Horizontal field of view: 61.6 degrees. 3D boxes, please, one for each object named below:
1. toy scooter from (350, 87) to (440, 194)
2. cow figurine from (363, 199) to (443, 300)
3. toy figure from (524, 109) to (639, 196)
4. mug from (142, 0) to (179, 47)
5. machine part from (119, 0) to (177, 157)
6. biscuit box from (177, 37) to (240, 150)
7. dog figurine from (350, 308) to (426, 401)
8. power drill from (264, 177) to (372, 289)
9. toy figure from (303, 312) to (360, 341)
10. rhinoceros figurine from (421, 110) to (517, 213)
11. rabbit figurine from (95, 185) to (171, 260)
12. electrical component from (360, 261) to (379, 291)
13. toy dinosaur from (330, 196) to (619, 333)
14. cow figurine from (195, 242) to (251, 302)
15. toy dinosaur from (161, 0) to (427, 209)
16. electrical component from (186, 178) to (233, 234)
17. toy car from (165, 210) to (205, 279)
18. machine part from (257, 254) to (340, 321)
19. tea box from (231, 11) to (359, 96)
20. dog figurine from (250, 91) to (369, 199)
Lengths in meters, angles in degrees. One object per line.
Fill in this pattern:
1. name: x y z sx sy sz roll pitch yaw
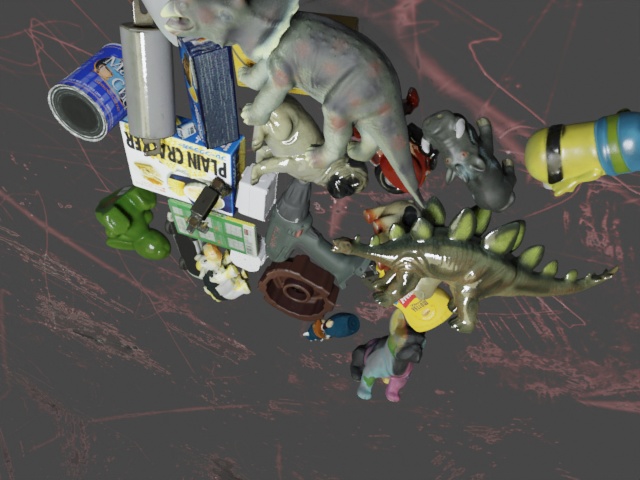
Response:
1. toy scooter: 0.116 -0.154 0.799 0.183 0.075 0.135 47 135 -17
2. cow figurine: 0.163 0.019 0.942 0.127 0.086 0.194 -21 114 -3
3. toy figure: 0.363 -0.123 0.705 0.180 0.082 0.089 -13 109 44
4. mug: -0.192 -0.334 0.763 0.110 0.081 0.107 -5 143 8
5. machine part: -0.267 -0.249 0.846 0.079 0.079 0.243 12 119 15
6. biscuit box: -0.169 -0.228 0.828 0.059 0.063 0.202 58 161 25
7. dog figurine: 0.157 0.233 1.173 0.108 0.192 0.219 15 111 -15
8. power drill: -0.002 -0.003 1.013 0.207 0.086 0.232 28 141 -10
9. toy figure: 0.025 0.202 1.236 0.154 0.058 0.064 -20 117 45
10. rhinoceros figurine: 0.211 -0.113 0.767 0.073 0.112 0.190 -17 133 40
11. rabbit figurine: -0.404 -0.018 1.161 0.159 0.121 0.170 -7 128 40
12. electrical component: 0.115 0.080 1.087 0.063 0.021 0.094 -19 124 39
13. toy dinosaur: 0.245 0.043 0.859 0.471 0.105 0.198 14 112 -12
14. cow figurine: -0.225 0.070 1.164 0.098 0.068 0.167 -26 137 6
15. toy dinosaur: 0.015 -0.200 0.669 0.405 0.131 0.192 27 138 -12
16. electrical component: -0.195 -0.056 0.938 0.045 0.102 0.078 31 166 -3
17. toy car: -0.283 0.012 1.186 0.074 0.056 0.201 15 138 20
18. machine part: -0.046 0.104 1.167 0.180 0.056 0.179 14 140 12
19. tea box: -0.035 -0.264 0.758 0.170 0.068 0.098 14 137 14
20. dog figurine: -0.008 -0.157 0.855 0.191 0.121 0.172 6 138 -2
